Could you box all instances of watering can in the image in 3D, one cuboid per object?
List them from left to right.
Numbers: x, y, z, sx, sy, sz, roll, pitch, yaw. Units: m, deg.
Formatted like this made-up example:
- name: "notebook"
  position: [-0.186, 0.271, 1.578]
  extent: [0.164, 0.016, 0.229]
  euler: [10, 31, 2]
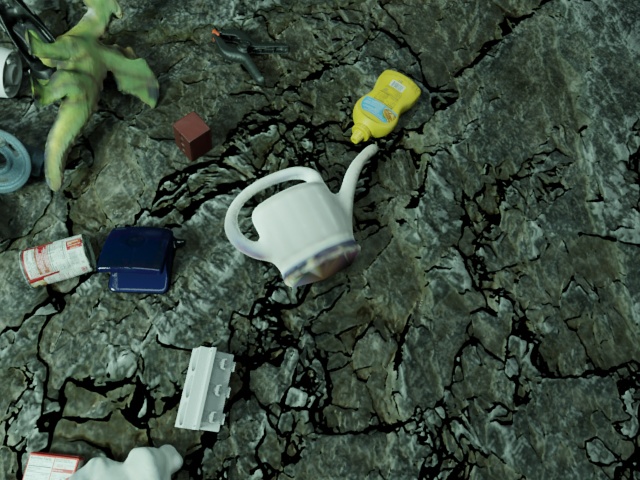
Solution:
- name: "watering can"
  position: [0.003, -0.048, 0.954]
  extent: [0.350, 0.102, 0.227]
  euler: [-24, 74, -17]

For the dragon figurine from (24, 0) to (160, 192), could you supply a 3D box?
- name: "dragon figurine"
  position: [-0.423, -0.301, 0.985]
  extent: [0.244, 0.121, 0.411]
  euler: [-9, 88, -34]

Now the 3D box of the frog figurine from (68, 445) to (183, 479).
- name: "frog figurine"
  position: [-0.287, 0.366, 0.756]
  extent: [0.138, 0.120, 0.162]
  euler: [28, 31, 13]
